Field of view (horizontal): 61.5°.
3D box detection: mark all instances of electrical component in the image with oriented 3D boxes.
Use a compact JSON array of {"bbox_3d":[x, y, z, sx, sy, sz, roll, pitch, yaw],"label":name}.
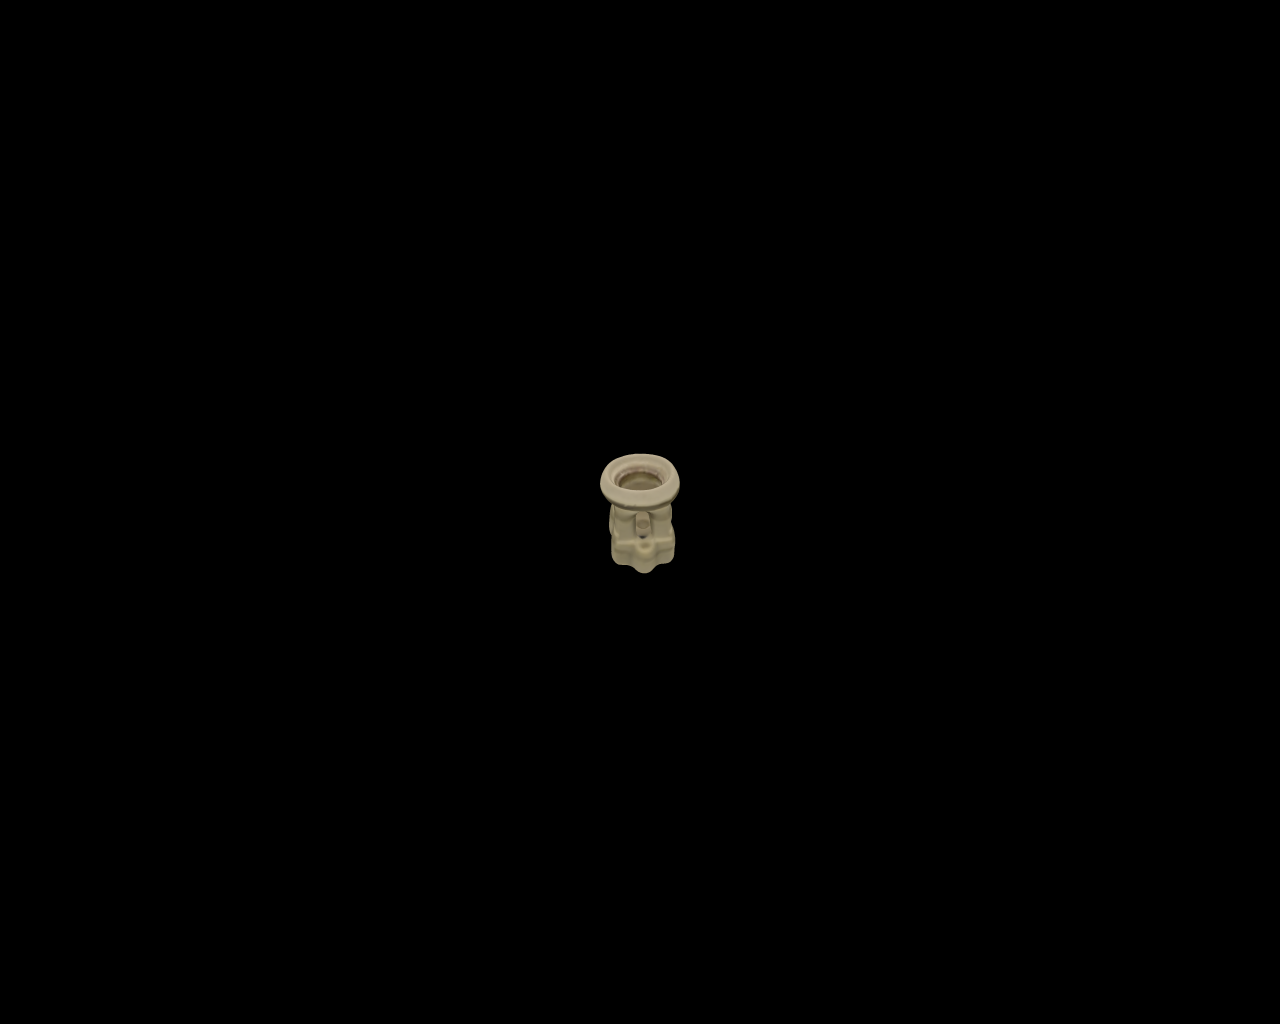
[{"bbox_3d":[0.001,-0.003,0.650,0.048,0.055,0.066,-3,37,-4],"label":"electrical component"}]
